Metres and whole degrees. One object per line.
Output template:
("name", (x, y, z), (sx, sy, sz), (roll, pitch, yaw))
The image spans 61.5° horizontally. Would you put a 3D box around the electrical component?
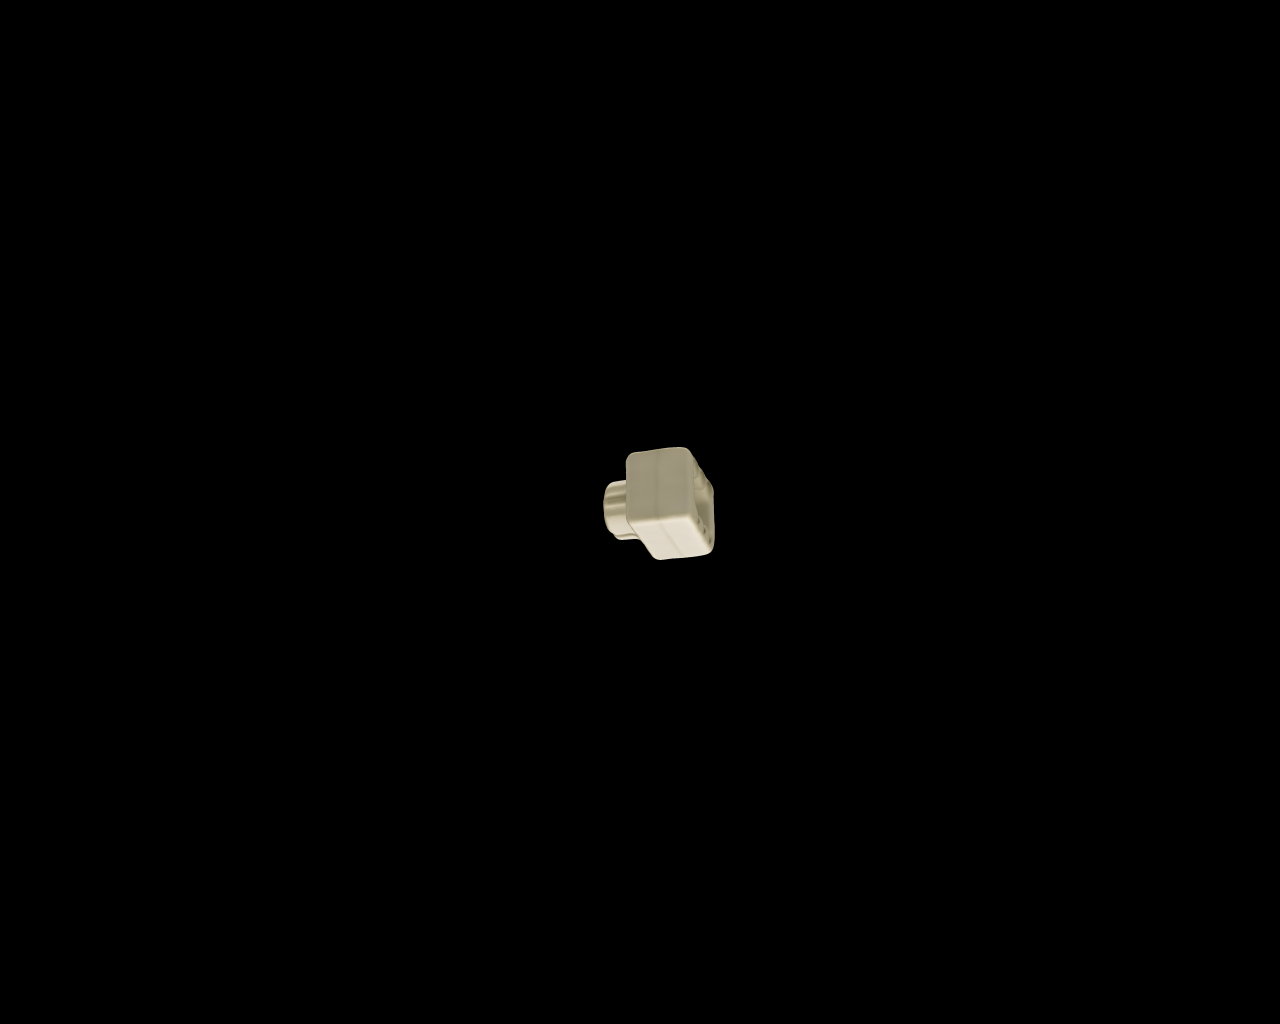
("electrical component", (0.001, -0.003, 0.650), (0.077, 0.047, 0.065), (-6, -23, 14))
